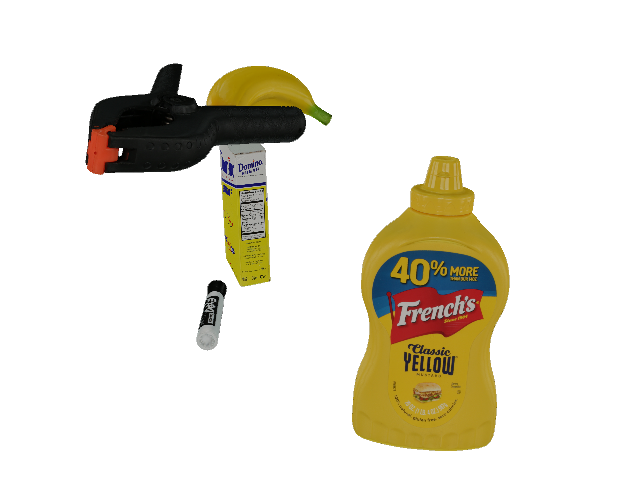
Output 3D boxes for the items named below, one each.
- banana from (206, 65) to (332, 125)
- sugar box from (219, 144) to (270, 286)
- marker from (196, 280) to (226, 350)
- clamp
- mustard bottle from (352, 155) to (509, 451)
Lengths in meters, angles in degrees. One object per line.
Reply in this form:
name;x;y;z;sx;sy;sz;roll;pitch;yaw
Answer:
banana;-0.055;-0.129;0.962;0.070;0.037;0.197;37;24;18
sugar box;-0.095;-0.042;1.325;0.048;0.176;0.093;-10;25;-14
marker;-0.100;0.067;0.990;0.020;0.020;0.121;0;21;-1
clamp;-0.103;-0.083;0.712;0.120;0.039;0.171;21;24;31
mustard bottle;0.074;0.040;0.700;0.096;0.192;0.058;5;15;5
